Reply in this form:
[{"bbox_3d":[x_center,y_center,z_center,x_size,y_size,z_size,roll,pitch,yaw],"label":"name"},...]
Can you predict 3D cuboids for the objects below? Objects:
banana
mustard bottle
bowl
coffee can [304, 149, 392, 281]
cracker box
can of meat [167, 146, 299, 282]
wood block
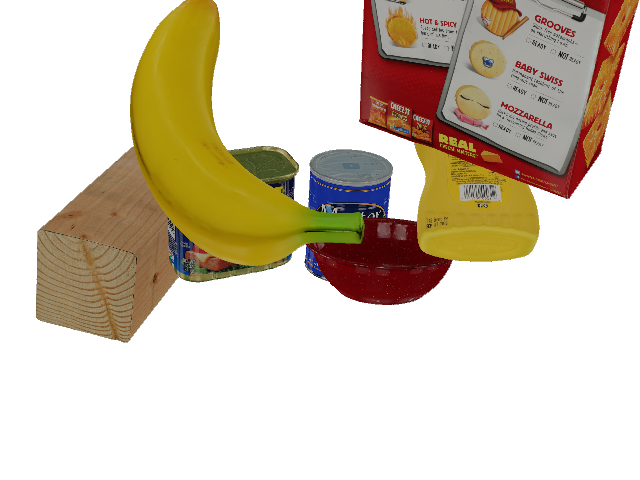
[{"bbox_3d":[-0.050,-0.048,0.476,0.069,0.037,0.198,-15,46,-17],"label":"banana"},{"bbox_3d":[0.127,-0.077,0.899,0.096,0.191,0.058,0,-30,1],"label":"mustard bottle"},{"bbox_3d":[0.064,0.025,1.099,0.162,0.055,0.162,1,18,-1],"label":"bowl"},{"bbox_3d":[0.034,-0.031,1.341,0.103,0.140,0.103,3,27,-2],"label":"coffee can"},{"bbox_3d":[0.114,-0.150,0.686,0.164,0.214,0.072,23,47,23],"label":"cracker box"},{"bbox_3d":[-0.070,-0.020,0.832,0.102,0.084,0.057,-9,31,-21],"label":"can of meat"},{"bbox_3d":[-0.175,-0.004,0.988,0.090,0.091,0.206,14,27,8],"label":"wood block"}]
